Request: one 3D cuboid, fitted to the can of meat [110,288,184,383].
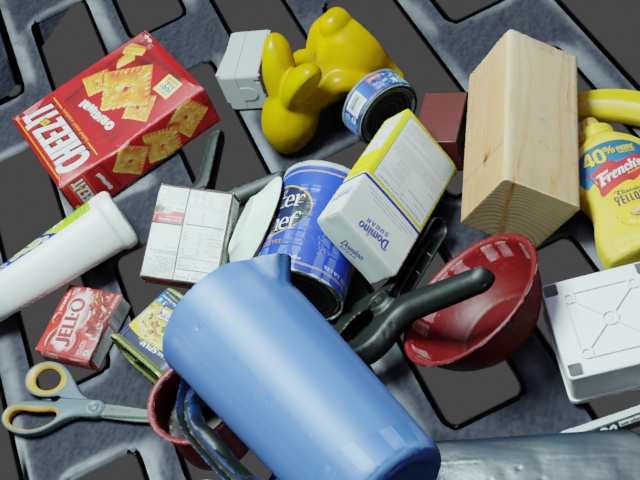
[{"bbox_3d":[-0.156,0.108,1.128,0.102,0.057,0.083,33,68,34],"label":"can of meat"}]

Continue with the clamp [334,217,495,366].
[{"bbox_3d":[0.075,0.070,1.054,0.210,0.036,0.165,-44,20,-1],"label":"clamp"}]

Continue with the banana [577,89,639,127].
[{"bbox_3d":[0.346,-0.129,1.150,0.198,0.037,0.069,28,66,33],"label":"banana"}]

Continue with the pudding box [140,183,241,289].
[{"bbox_3d":[-0.144,-0.002,1.188,0.090,0.039,0.113,8,78,8],"label":"pudding box"}]

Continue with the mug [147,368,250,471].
[{"bbox_3d":[-0.109,0.165,1.053,0.093,0.081,0.117,3,56,20],"label":"mug"}]

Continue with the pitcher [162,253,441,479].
[{"bbox_3d":[-0.021,0.142,0.891,0.144,0.149,0.243,-30,52,-23],"label":"pitcher"}]

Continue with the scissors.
[{"bbox_3d":[-0.244,0.165,1.140,0.202,0.016,0.096,-10,52,11],"label":"scissors"}]

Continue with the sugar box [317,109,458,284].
[{"bbox_3d":[0.073,-0.047,1.113,0.048,0.093,0.176,-23,25,49],"label":"sugar box"}]

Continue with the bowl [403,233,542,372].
[{"bbox_3d":[0.158,0.071,1.026,0.162,0.055,0.162,-38,23,19],"label":"bowl"}]

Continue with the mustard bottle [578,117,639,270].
[{"bbox_3d":[0.308,-0.054,1.095,0.096,0.058,0.191,-19,51,6],"label":"mustard bottle"}]

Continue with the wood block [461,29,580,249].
[{"bbox_3d":[0.211,-0.107,1.125,0.090,0.091,0.206,19,54,-15],"label":"wood block"}]

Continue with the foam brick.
[{"bbox_3d":[0.141,-0.122,1.203,0.051,0.053,0.078,3,56,20],"label":"foam brick"}]

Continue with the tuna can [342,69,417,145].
[{"bbox_3d":[0.070,-0.151,1.227,0.086,0.086,0.034,-36,54,-10],"label":"tuna can"}]

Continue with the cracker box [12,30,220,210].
[{"bbox_3d":[-0.259,-0.152,1.345,0.213,0.072,0.164,-36,51,-9],"label":"cracker box"}]

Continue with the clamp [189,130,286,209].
[{"bbox_3d":[-0.119,-0.043,1.239,0.120,0.039,0.171,23,72,30],"label":"clamp"}]

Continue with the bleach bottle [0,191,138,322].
[{"bbox_3d":[-0.331,0.040,1.217,0.250,0.068,0.103,-34,16,-7],"label":"bleach bottle"}]

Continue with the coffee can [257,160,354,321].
[{"bbox_3d":[-0.007,0.001,1.128,0.103,0.102,0.140,4,56,21],"label":"coffee can"}]

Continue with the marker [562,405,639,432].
[{"bbox_3d":[0.250,0.173,0.970,0.121,0.020,0.020,-19,51,4],"label":"marker"}]

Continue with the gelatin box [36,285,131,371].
[{"bbox_3d":[-0.263,0.097,1.187,0.073,0.030,0.089,9,58,24],"label":"gelatin box"}]
